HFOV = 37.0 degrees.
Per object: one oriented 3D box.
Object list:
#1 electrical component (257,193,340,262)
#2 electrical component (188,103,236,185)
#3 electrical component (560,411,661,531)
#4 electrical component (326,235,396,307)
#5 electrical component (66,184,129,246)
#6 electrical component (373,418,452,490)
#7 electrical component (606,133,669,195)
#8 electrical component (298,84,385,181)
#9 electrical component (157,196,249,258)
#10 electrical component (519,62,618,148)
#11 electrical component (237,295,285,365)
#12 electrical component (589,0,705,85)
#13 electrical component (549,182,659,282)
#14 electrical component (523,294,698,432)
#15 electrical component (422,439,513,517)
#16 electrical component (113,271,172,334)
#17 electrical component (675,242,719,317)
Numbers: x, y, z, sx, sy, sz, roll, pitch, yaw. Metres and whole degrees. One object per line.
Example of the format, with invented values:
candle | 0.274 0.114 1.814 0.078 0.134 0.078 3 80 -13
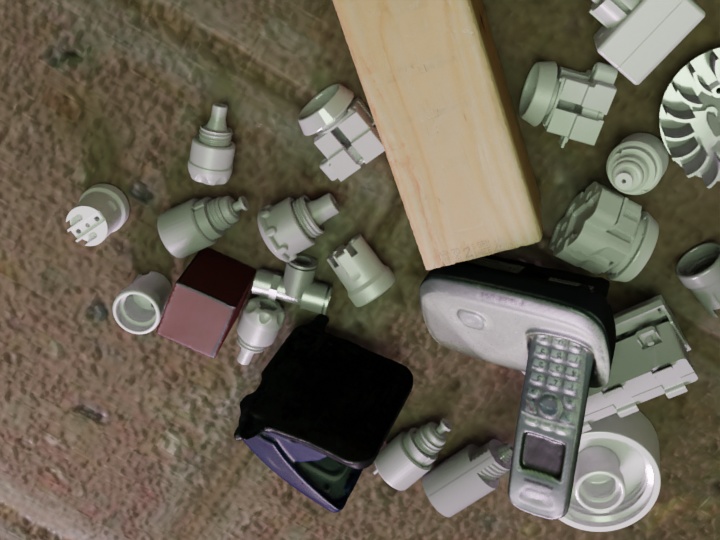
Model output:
electrical component | -0.046 -0.039 0.849 0.062 0.048 0.048 -28 107 12
electrical component | -0.113 -0.099 0.836 0.035 0.035 0.061 14 112 2
electrical component | 0.198 0.167 0.896 0.108 0.060 0.108 3 114 6
electrical component | 0.000 0.000 0.862 0.040 0.040 0.046 -33 99 20
electrical component | -0.212 -0.044 0.868 0.040 0.046 0.040 3 114 7
electrical component | 0.048 0.155 0.923 0.040 0.040 0.078 41 113 -11
electrical component | 0.199 -0.074 0.782 0.040 0.078 0.040 9 112 22
electrical component | -0.014 -0.106 0.812 0.066 0.048 0.055 -34 113 20
electrical component | -0.125 -0.039 0.861 0.078 0.040 0.040 -22 109 17
electrical component | 0.149 -0.123 0.781 0.055 0.048 0.066 15 116 -6
electrical component | -0.088 0.053 0.900 0.035 0.035 0.061 25 118 -3
electrical component | 0.186 -0.182 0.748 0.077 0.047 0.065 38 113 -10
electrical component | 0.186 -0.026 0.809 0.057 0.058 0.078 26 156 -7
electrical component | 0.196 0.078 0.848 0.121 0.063 0.079 -26 140 18
electrical component | 0.098 0.173 0.922 0.081 0.043 0.043 -37 104 21
electrical component | -0.179 0.026 0.894 0.040 0.046 0.040 3 114 7
electrical component | 0.272 0.008 0.827 0.040 0.040 0.046 -33 112 20
